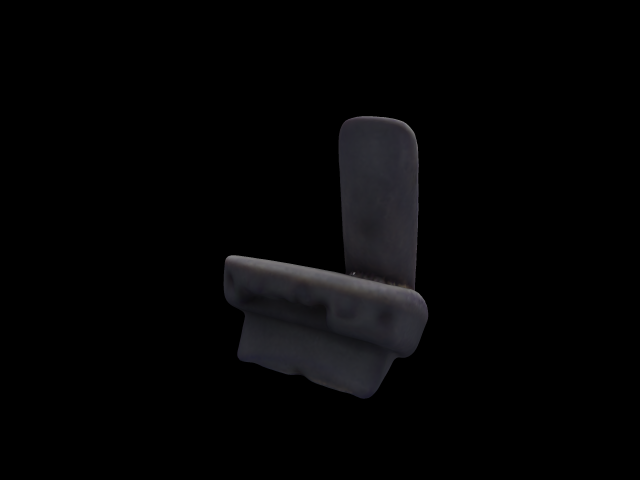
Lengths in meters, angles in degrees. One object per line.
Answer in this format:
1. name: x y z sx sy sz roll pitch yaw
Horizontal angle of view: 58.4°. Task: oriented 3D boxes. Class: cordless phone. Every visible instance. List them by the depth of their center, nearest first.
1. cordless phone: 0.004 0.001 0.400 0.147 0.185 0.094 8 26 18
